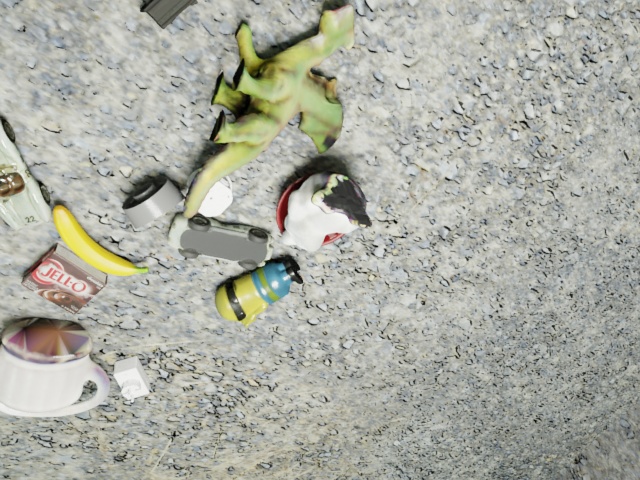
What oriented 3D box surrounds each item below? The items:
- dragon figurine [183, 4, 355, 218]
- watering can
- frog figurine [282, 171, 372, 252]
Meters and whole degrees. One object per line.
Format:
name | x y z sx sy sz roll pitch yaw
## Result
dragon figurine | -0.060 -0.200 0.853 0.242 0.404 0.124 11 26 -33
watering can | -0.573 0.250 0.972 0.347 0.220 0.106 12 26 -24
frog figurine | 0.003 -0.046 0.917 0.137 0.125 0.157 7 -24 -31
